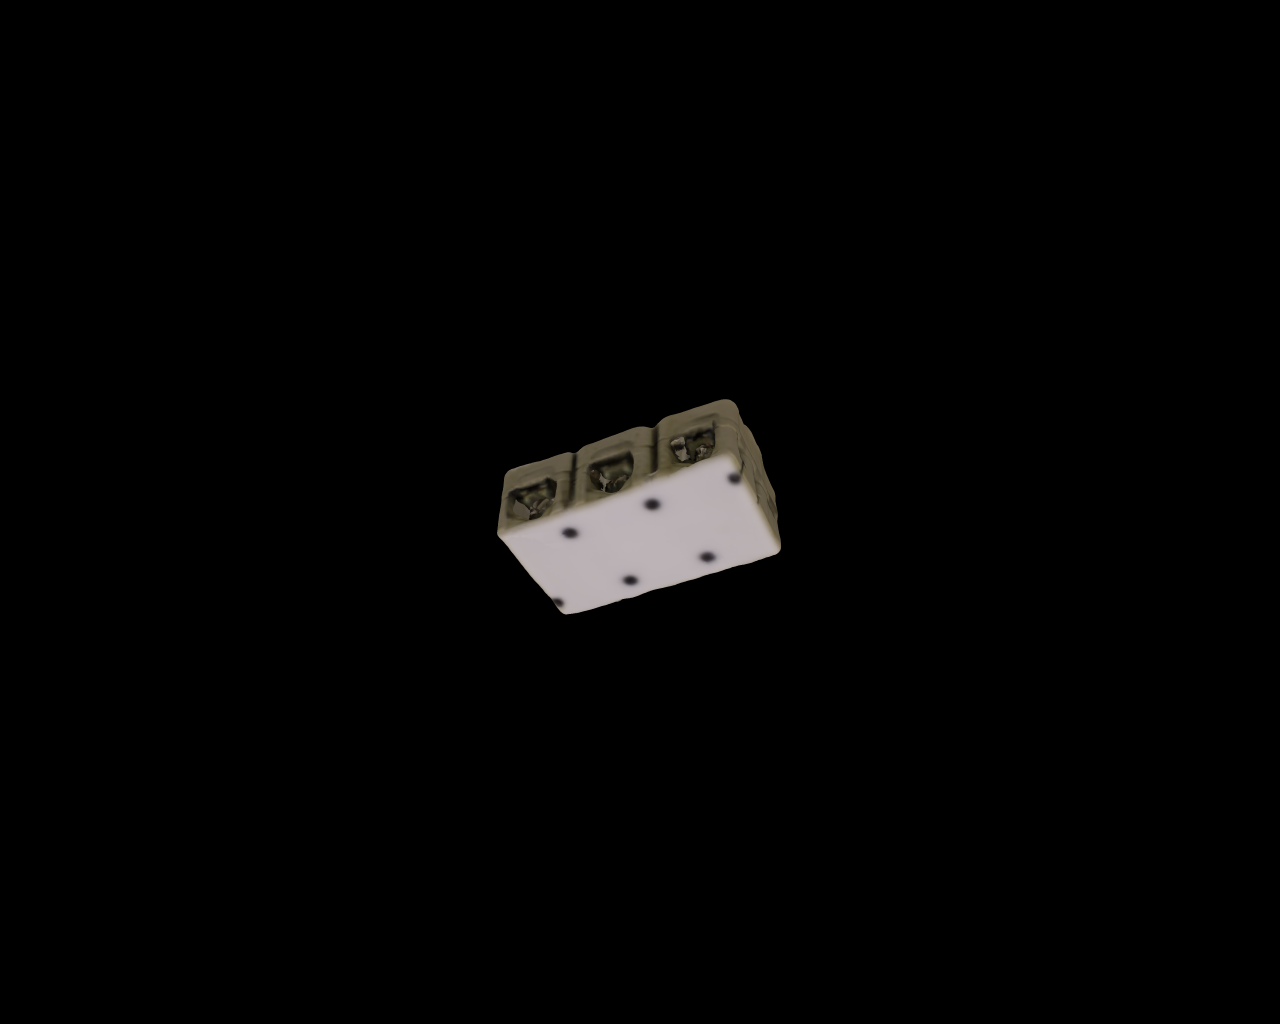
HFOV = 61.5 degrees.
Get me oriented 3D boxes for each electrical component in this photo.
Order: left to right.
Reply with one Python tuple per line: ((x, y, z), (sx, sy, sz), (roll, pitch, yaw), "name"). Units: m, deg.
((0.001, -0.003, 0.650), (0.150, 0.062, 0.089), (-17, -48, 16), "electrical component")
